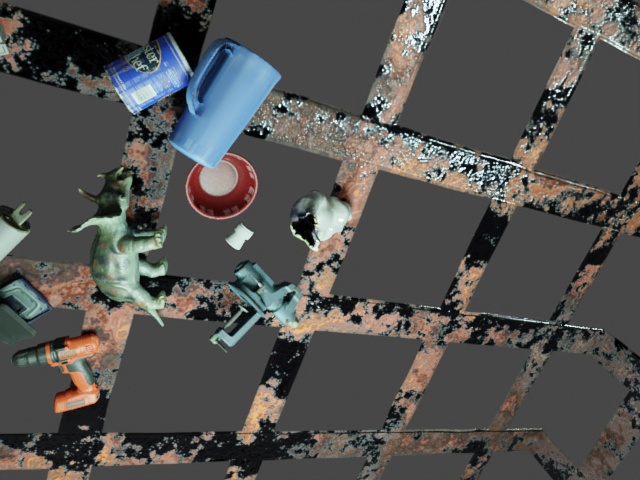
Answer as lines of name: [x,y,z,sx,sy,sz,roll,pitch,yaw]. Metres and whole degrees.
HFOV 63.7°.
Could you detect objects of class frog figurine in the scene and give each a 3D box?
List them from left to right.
frog figurine: [0.004,-0.064,1.277,0.122,0.135,0.162,2,32,39]
